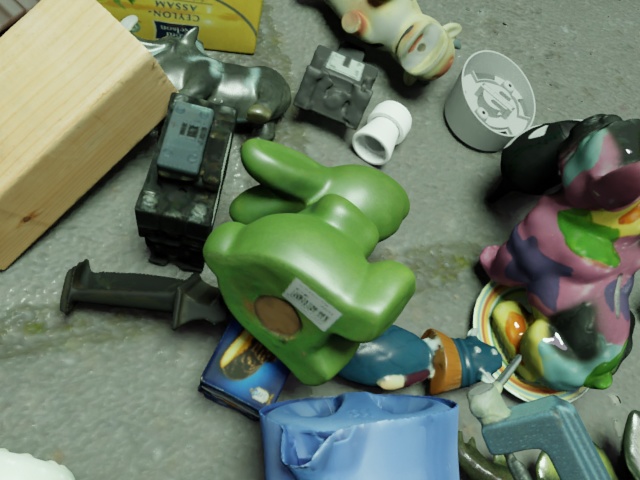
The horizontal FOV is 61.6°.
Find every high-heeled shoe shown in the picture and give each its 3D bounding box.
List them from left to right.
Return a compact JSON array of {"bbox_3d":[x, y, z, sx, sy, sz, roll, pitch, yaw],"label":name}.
[{"bbox_3d":[0.274,-0.107,0.557,0.249,0.145,0.086,-29,77,-22],"label":"high-heeled shoe"}]

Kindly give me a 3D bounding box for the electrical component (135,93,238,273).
[{"bbox_3d":[-0.108,-0.050,0.444,0.058,0.134,0.115,11,63,-10],"label":"electrical component"}]

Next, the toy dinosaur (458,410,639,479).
[{"bbox_3d":[0.305,0.248,0.438,0.471,0.105,0.198,16,58,-6],"label":"toy dinosaur"}]

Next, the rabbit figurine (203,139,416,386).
[{"bbox_3d":[-0.001,-0.001,0.412,0.159,0.121,0.170,32,45,8],"label":"rabbit figurine"}]

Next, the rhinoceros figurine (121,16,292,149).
[{"bbox_3d":[-0.121,-0.155,0.522,0.190,0.073,0.112,14,66,-7],"label":"rhinoceros figurine"}]

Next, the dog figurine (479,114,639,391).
[{"bbox_3d":[0.225,0.012,0.429,0.108,0.219,0.191,-5,66,-11],"label":"dog figurine"}]

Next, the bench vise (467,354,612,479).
[{"bbox_3d":[0.173,0.192,0.326,0.129,0.224,0.240,-21,84,-59],"label":"bench vise"}]

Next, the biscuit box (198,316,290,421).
[{"bbox_3d":[-0.029,0.046,0.462,0.063,0.059,0.202,27,63,-1],"label":"biscuit box"}]

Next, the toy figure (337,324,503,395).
[{"bbox_3d":[0.084,0.101,0.469,0.154,0.058,0.064,10,70,-15],"label":"toy figure"}]

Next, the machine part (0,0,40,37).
[{"bbox_3d":[-0.306,-0.150,0.424,0.056,0.179,0.179,49,58,-31],"label":"machine part"}]

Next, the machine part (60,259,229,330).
[{"bbox_3d":[-0.138,0.044,0.435,0.139,0.084,0.039,7,104,1],"label":"machine part"}]

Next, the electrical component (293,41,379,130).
[{"bbox_3d":[0.020,-0.171,0.573,0.075,0.047,0.119,20,36,-7],"label":"electrical component"}]

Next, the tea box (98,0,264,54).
[{"bbox_3d":[-0.145,-0.254,0.546,0.170,0.098,0.068,1,66,-12],"label":"tea box"}]

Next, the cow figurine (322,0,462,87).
[{"bbox_3d":[0.076,-0.244,0.597,0.127,0.085,0.195,3,44,-52],"label":"cow figurine"}]
